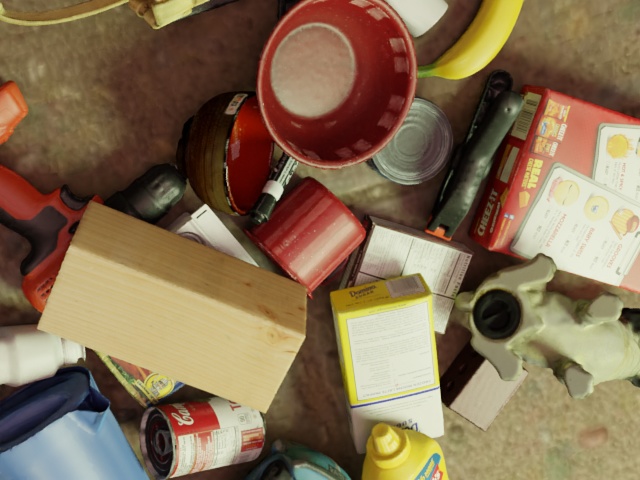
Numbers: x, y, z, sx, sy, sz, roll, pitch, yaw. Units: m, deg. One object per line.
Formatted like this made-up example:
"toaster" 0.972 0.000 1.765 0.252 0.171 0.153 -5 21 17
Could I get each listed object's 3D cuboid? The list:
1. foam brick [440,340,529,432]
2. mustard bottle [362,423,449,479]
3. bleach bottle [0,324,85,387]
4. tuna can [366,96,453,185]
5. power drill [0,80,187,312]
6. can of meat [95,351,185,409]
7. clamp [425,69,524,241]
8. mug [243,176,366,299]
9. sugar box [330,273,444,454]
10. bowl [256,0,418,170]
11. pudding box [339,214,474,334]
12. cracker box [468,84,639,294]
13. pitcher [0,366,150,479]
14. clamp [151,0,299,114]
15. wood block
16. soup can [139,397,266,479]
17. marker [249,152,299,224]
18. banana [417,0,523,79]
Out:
"foam brick" 0.163 0.144 1.083 0.051 0.053 0.078 35 92 -16
"mustard bottle" 0.086 0.242 1.043 0.096 0.058 0.191 -46 134 -24
"bleach bottle" -0.341 0.112 0.963 0.250 0.103 0.068 -7 94 -17
"tuna can" 0.084 -0.096 1.026 0.086 0.034 0.086 -2 102 -11
"power drill" -0.238 -0.050 0.960 0.184 0.057 0.187 -43 106 -2
"can of meat" -0.158 0.098 1.009 0.084 0.057 0.102 -36 105 1
"clamp" 0.147 -0.084 1.021 0.039 0.120 0.172 27 118 1
"mug" -0.007 0.001 1.008 0.081 0.093 0.117 -45 137 -5
"sugar box" 0.067 0.122 1.038 0.093 0.048 0.176 -11 124 -6
"bowl" 0.006 -0.148 0.963 0.161 0.055 0.162 -9 110 -25
"pudding box" 0.084 0.034 1.052 0.113 0.039 0.090 17 100 -15
"cracker box" 0.276 -0.045 1.057 0.213 0.072 0.164 15 100 -15
"pitcher" -0.224 0.252 1.000 0.144 0.149 0.243 -34 110 -19
"clamp" -0.031 -0.224 0.975 0.164 0.036 0.210 40 89 -25
"wood block" -0.123 0.056 0.917 0.206 0.090 0.091 22 115 -10
"soup can" -0.111 0.185 1.012 0.102 0.069 0.068 -4 104 -35
"marker" -0.034 -0.064 0.986 0.020 0.020 0.121 35 60 -16
"banana" 0.160 -0.231 1.011 0.069 0.037 0.198 24 96 -17
